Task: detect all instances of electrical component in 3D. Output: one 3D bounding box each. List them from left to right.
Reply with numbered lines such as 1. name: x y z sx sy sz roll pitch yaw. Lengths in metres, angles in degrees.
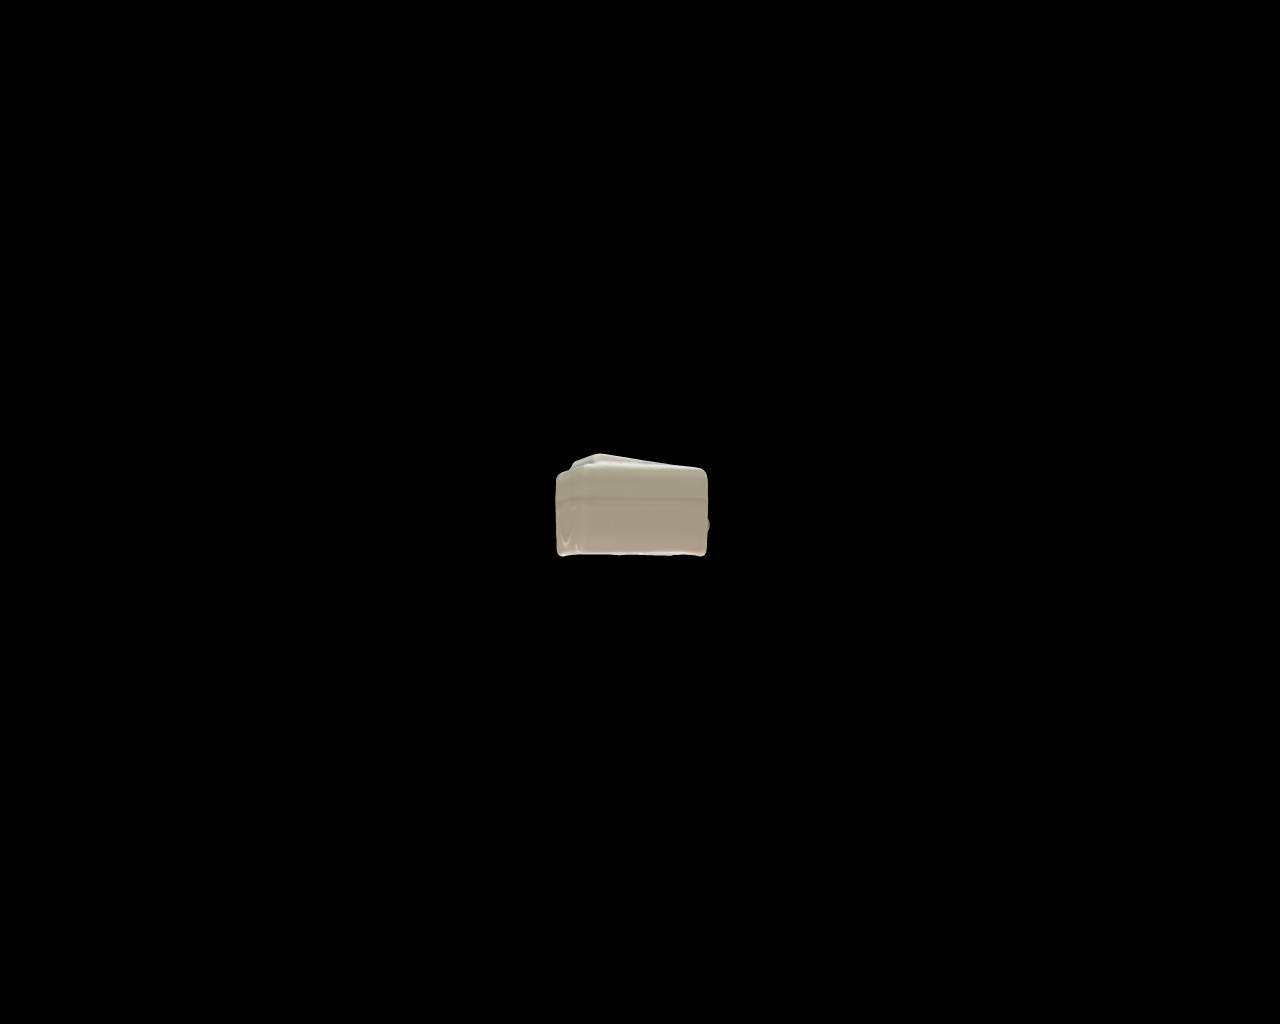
1. electrical component: 0.001 -0.003 0.650 0.096 0.061 0.061 1 -4 -20
